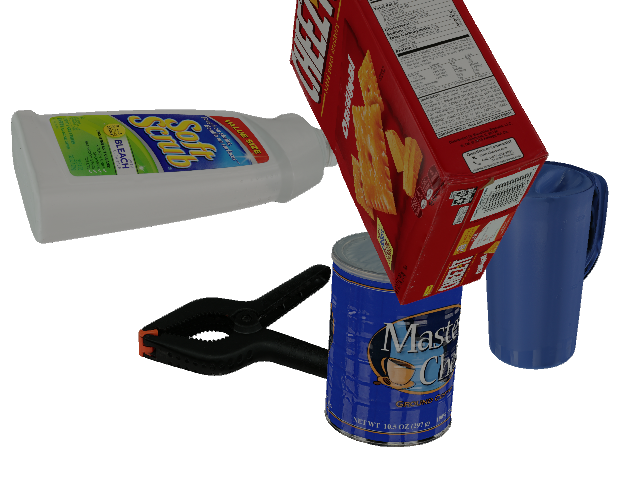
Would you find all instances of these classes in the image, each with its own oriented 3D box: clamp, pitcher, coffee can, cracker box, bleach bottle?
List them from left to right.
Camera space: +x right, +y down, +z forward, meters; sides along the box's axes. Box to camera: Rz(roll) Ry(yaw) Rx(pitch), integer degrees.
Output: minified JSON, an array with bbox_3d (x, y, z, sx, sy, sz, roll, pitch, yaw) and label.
[{"bbox_3d":[-0.101,-0.063,0.818,0.250,0.103,0.068,-10,-39,-22],"label":"bleach bottle"},{"bbox_3d":[-0.062,0.091,0.999,0.209,0.036,0.165,-9,37,-18],"label":"clamp"},{"bbox_3d":[0.057,0.074,0.833,0.103,0.140,0.103,2,19,-1],"label":"coffee can"},{"bbox_3d":[0.049,-0.089,0.689,0.072,0.214,0.164,-18,-24,-15],"label":"cracker box"},{"bbox_3d":[0.273,0.028,1.316,0.149,0.243,0.144,3,24,14],"label":"pitcher"}]
